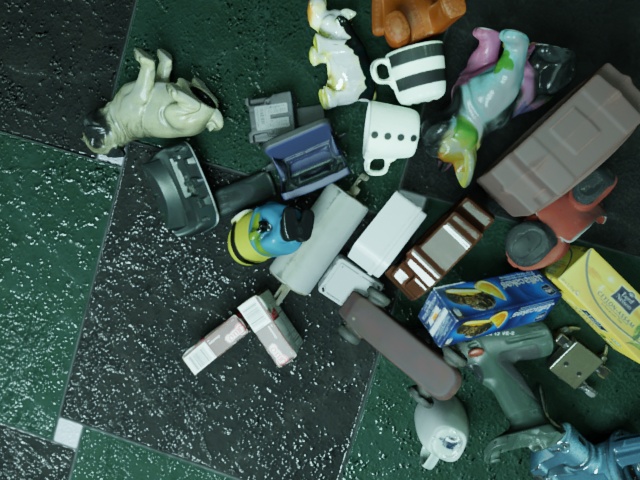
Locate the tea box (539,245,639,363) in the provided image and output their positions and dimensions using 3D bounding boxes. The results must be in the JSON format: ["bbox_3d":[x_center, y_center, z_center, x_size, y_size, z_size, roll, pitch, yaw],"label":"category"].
[{"bbox_3d":[0.412,0.089,0.779,0.068,0.098,0.169,-44,86,6],"label":"tea box"}]

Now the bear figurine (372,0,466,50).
[{"bbox_3d":[0.116,-0.380,0.771,0.120,0.132,0.195,-19,97,3],"label":"bear figurine"}]

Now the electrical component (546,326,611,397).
[{"bbox_3d":[0.390,0.178,0.814,0.102,0.045,0.078,32,108,4],"label":"electrical component"}]

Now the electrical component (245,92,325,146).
[{"bbox_3d":[-0.053,-0.190,0.841,0.119,0.048,0.074,-2,94,8],"label":"electrical component"}]

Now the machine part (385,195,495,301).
[{"bbox_3d":[0.169,0.009,0.768,0.056,0.179,0.179,45,97,5],"label":"machine part"}]

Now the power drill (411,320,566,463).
[{"bbox_3d":[0.238,0.206,0.776,0.232,0.207,0.085,-11,134,-1],"label":"power drill"}]

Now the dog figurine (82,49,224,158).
[{"bbox_3d":[-0.266,-0.181,0.851,0.172,0.121,0.190,44,111,6],"label":"dog figurine"}]

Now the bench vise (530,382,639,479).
[{"bbox_3d":[0.431,0.303,0.757,0.223,0.129,0.240,49,131,-6],"label":"bench vise"}]

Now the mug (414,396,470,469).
[{"bbox_3d":[0.180,0.295,0.813,0.081,0.107,0.109,30,94,5],"label":"mug"}]

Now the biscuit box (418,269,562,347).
[{"bbox_3d":[0.241,0.091,0.754,0.203,0.059,0.062,-8,136,-27],"label":"biscuit box"}]

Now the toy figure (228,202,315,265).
[{"bbox_3d":[-0.080,-0.009,0.797,0.082,0.180,0.089,35,70,-28],"label":"toy figure"}]

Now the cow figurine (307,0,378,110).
[{"bbox_3d":[0.034,-0.286,0.811,0.098,0.068,0.167,-12,95,-8],"label":"cow figurine"}]

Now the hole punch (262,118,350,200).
[{"bbox_3d":[-0.014,-0.112,0.805,0.142,0.115,0.092,-25,84,6],"label":"hole punch"}]

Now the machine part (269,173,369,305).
[{"bbox_3d":[-0.002,-0.003,0.831,0.079,0.079,0.243,35,96,3],"label":"machine part"}]

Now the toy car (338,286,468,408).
[{"bbox_3d":[0.114,0.148,0.767,0.202,0.053,0.089,37,97,27],"label":"toy car"}]

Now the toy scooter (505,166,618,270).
[{"bbox_3d":[0.355,-0.026,0.777,0.184,0.135,0.075,-50,62,24],"label":"toy scooter"}]

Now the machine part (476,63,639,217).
[{"bbox_3d":[0.319,-0.123,0.723,0.201,0.201,0.087,-44,87,7],"label":"machine part"}]

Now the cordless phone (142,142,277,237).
[{"bbox_3d":[-0.173,-0.096,0.854,0.184,0.089,0.146,-22,91,-4],"label":"cordless phone"}]

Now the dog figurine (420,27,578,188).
[{"bbox_3d":[0.248,-0.184,0.776,0.191,0.109,0.219,8,114,-23],"label":"dog figurine"}]
